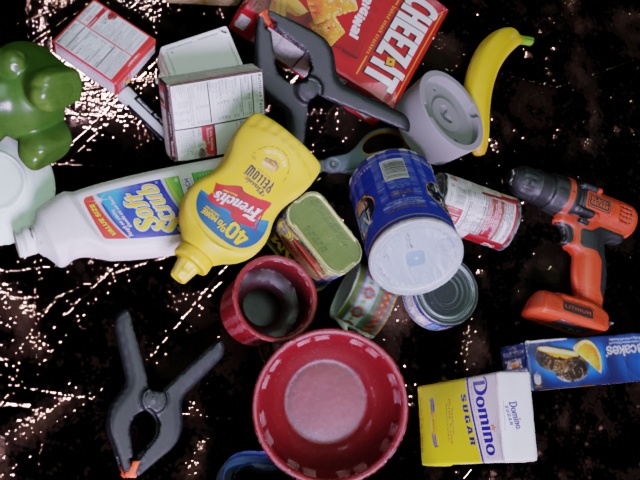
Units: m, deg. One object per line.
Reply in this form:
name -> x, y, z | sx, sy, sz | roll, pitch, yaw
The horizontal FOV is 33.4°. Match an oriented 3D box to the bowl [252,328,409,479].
bowl -> 0.009, 0.172, 1.112 | 0.162, 0.055, 0.162 | 0, 87, -5

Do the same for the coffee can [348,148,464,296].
coffee can -> 0.093, -0.022, 1.182 | 0.102, 0.103, 0.140 | 11, 35, -18

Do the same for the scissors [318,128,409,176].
scissors -> 0.028, -0.073, 1.253 | 0.201, 0.016, 0.096 | -24, 86, -24

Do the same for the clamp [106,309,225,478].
clamp -> -0.165, 0.164, 1.111 | 0.120, 0.039, 0.171 | 9, 78, -12

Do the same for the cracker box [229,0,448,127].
cracker box -> 0.025, -0.265, 1.269 | 0.213, 0.072, 0.164 | 33, 69, -11

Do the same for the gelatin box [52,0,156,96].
gelatin box -> -0.237, -0.212, 1.174 | 0.089, 0.030, 0.073 | 34, 67, 6

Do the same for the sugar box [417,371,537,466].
sugar box -> 0.164, 0.195, 1.149 | 0.048, 0.176, 0.093 | 2, 76, -20

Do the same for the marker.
marker -> -0.176, -0.122, 1.188 | 0.121, 0.020, 0.020 | 45, 66, -5

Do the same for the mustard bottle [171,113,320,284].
mustard bottle -> -0.089, -0.033, 1.103 | 0.096, 0.058, 0.191 | 41, 72, -11

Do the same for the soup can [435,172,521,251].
soup can -> 0.179, -0.034, 1.271 | 0.102, 0.069, 0.068 | 18, 71, -15

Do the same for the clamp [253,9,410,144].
clamp -> -0.003, -0.169, 1.203 | 0.164, 0.036, 0.210 | -26, 100, -6

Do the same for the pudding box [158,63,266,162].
pudding box -> -0.114, -0.138, 1.160 | 0.113, 0.039, 0.090 | -13, 114, -22

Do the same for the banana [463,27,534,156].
banana -> 0.214, -0.200, 1.342 | 0.069, 0.037, 0.197 | 31, 68, -10

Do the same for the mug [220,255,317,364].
mug -> -0.057, 0.081, 1.147 | 0.093, 0.082, 0.117 | -9, 80, -22

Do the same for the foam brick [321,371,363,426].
foam brick -> 0.033, 0.165, 1.177 | 0.053, 0.051, 0.078 | -36, 90, -25

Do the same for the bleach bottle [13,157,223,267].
bleach bottle -> -0.195, -0.018, 1.133 | 0.250, 0.068, 0.102 | -15, 83, -20

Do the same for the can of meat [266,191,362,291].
can of meat -> -0.008, 0.002, 1.184 | 0.057, 0.084, 0.102 | -40, 93, -24

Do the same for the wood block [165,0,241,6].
wood block -> -0.137, -0.385, 1.229 | 0.090, 0.091, 0.206 | -2, 78, -20

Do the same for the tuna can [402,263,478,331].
tuna can -> 0.141, 0.062, 1.252 | 0.086, 0.034, 0.086 | 5, 75, -19

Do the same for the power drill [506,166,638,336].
power drill -> 0.300, 0.013, 1.309 | 0.184, 0.057, 0.187 | 19, 71, -15

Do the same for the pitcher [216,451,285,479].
pitcher -> 0.001, 0.311, 1.094 | 0.242, 0.145, 0.149 | 7, 98, -22
